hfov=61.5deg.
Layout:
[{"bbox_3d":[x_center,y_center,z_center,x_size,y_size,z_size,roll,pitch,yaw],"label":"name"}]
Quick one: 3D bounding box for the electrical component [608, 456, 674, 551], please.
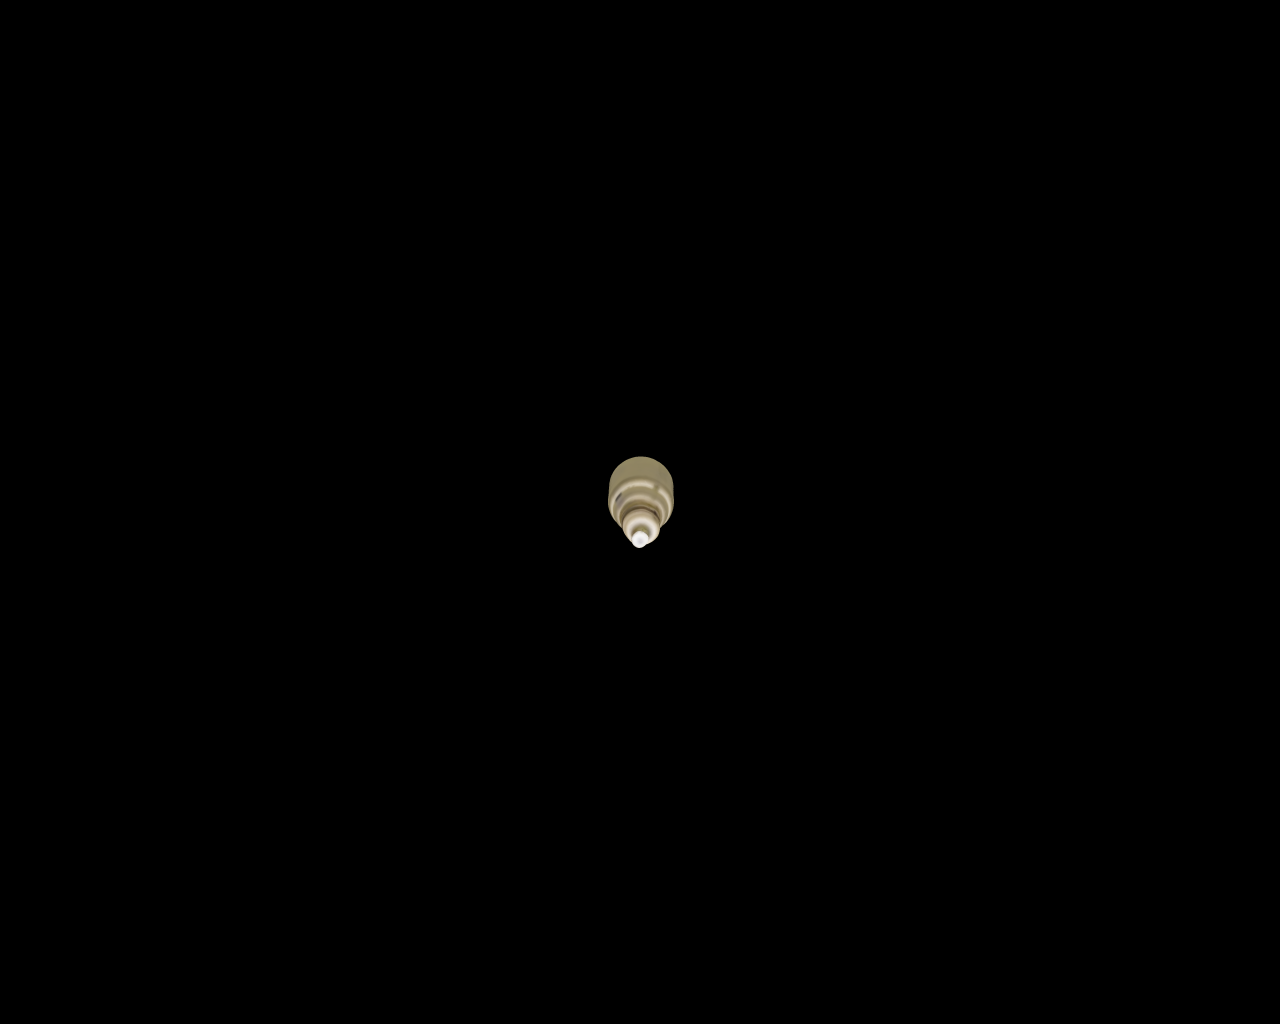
[{"bbox_3d":[0.001,-0.003,0.650,0.040,0.040,0.078,0,30,0],"label":"electrical component"}]
